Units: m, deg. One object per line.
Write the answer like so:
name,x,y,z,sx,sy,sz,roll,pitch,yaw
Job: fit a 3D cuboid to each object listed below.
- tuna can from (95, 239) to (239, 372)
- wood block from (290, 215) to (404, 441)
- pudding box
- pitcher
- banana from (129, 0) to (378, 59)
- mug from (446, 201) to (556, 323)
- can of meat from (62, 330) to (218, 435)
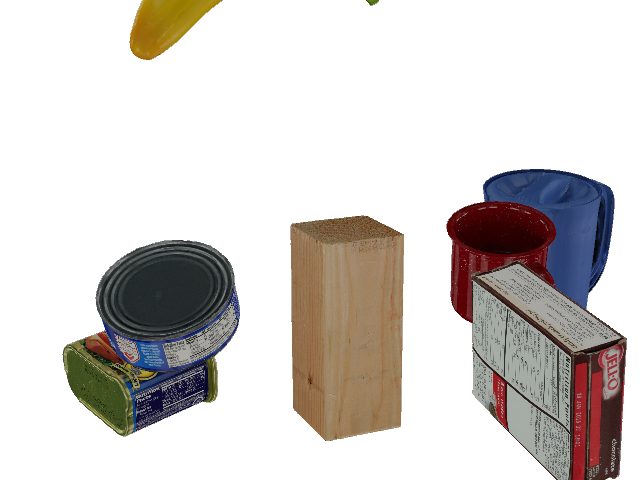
tuna can,-0.093,0.040,0.663,0.086,0.034,0.086,-4,42,4
wood block,0.026,0.087,1.097,0.090,0.206,0.091,-7,17,-23
pudding box,0.129,0.075,0.616,0.039,0.090,0.114,-13,26,-20
pitcher,0.267,0.042,1.267,0.149,0.243,0.144,4,24,14
banana,-0.044,-0.169,0.684,0.197,0.069,0.037,-22,-10,-32
mug,0.162,0.028,0.927,0.093,0.081,0.117,-20,36,-26
can of meat,-0.147,0.105,0.859,0.083,0.057,0.102,-20,32,-37
